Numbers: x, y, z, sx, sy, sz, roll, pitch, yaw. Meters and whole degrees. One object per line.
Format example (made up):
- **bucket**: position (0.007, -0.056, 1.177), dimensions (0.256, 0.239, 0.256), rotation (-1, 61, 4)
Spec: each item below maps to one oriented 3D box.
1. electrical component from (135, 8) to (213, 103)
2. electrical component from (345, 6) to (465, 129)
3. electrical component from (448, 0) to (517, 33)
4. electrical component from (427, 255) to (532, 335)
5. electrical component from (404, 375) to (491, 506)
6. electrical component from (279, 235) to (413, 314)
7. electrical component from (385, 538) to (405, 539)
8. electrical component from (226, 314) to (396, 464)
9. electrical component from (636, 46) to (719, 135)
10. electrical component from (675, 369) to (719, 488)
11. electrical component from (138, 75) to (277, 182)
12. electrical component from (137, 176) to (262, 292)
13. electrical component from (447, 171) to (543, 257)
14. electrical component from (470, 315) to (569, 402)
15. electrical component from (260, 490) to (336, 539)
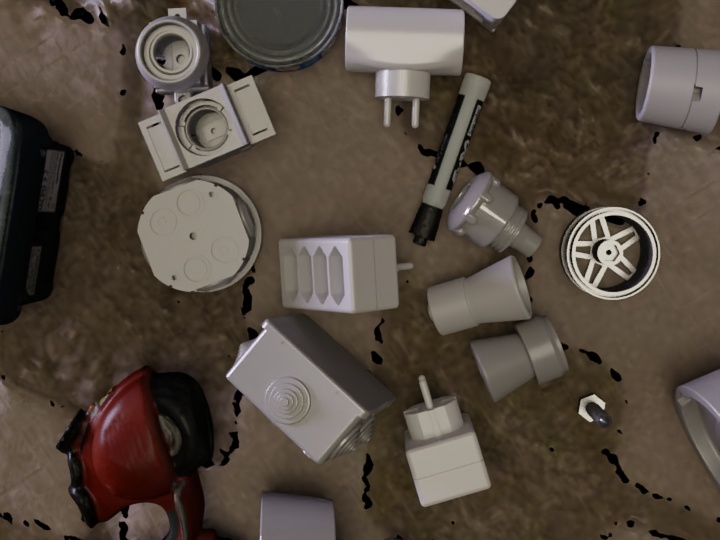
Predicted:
- **electrical component**: position (-0.122, -0.142, 0.714), dimensions (0.048, 0.055, 0.066), rotation (-2, 94, 2)
- **electrical component**: position (0.029, -0.134, 0.717), dimensions (0.077, 0.044, 0.079), rotation (2, 94, 1)
- **electrical component**: position (0.056, -0.239, 0.700), dimensions (0.150, 0.061, 0.089), rotation (36, 94, -1)
- **electrical component**: position (0.078, 0.020, 0.725), dimensions (0.065, 0.044, 0.044), rotation (-17, 93, 16)
- **electrical component**: position (0.052, 0.108, 0.722), dimensions (0.047, 0.065, 0.076), rotation (-17, 93, 3)
- **electrical component**: position (0.000, 0.000, 0.717), dimensions (0.076, 0.083, 0.047), rotation (-6, 95, -36)
- **electrical component**: position (0.037, 0.220, 0.742), dimensions (0.081, 0.042, 0.063), rotation (7, 92, 1)
- **electrical component**: position (-0.032, 0.077, 0.705), dimensions (0.100, 0.100, 0.048), rotation (42, 99, 10)
- **electrical component**: position (0.211, -0.120, 0.709), dimensions (0.047, 0.055, 0.055), rotation (9, 94, 5)
- **electrical component**: position (0.262, 0.108, 0.699), dimensions (0.060, 0.108, 0.108), rotation (-28, 93, -3)
- **electrical component**: position (-0.099, -0.093, 0.713), dimensions (0.081, 0.064, 0.042), rotation (-22, 92, 3)
- **electrical component**: position (-0.108, -0.024, 0.724), dimensions (0.080, 0.051, 0.080), rotation (0, 94, 1)
- **electrical component**: position (0.093, -0.033, 0.723), dimensions (0.062, 0.048, 0.048), rotation (34, 94, -8)
- **electrical component**: position (0.108, 0.059, 0.728), dimensions (0.055, 0.045, 0.045), rotation (-22, 93, 2)
- **electrical component**: position (-0.037, 0.201, 0.713), dimensions (0.060, 0.108, 0.108), rotation (2, 94, -5)
